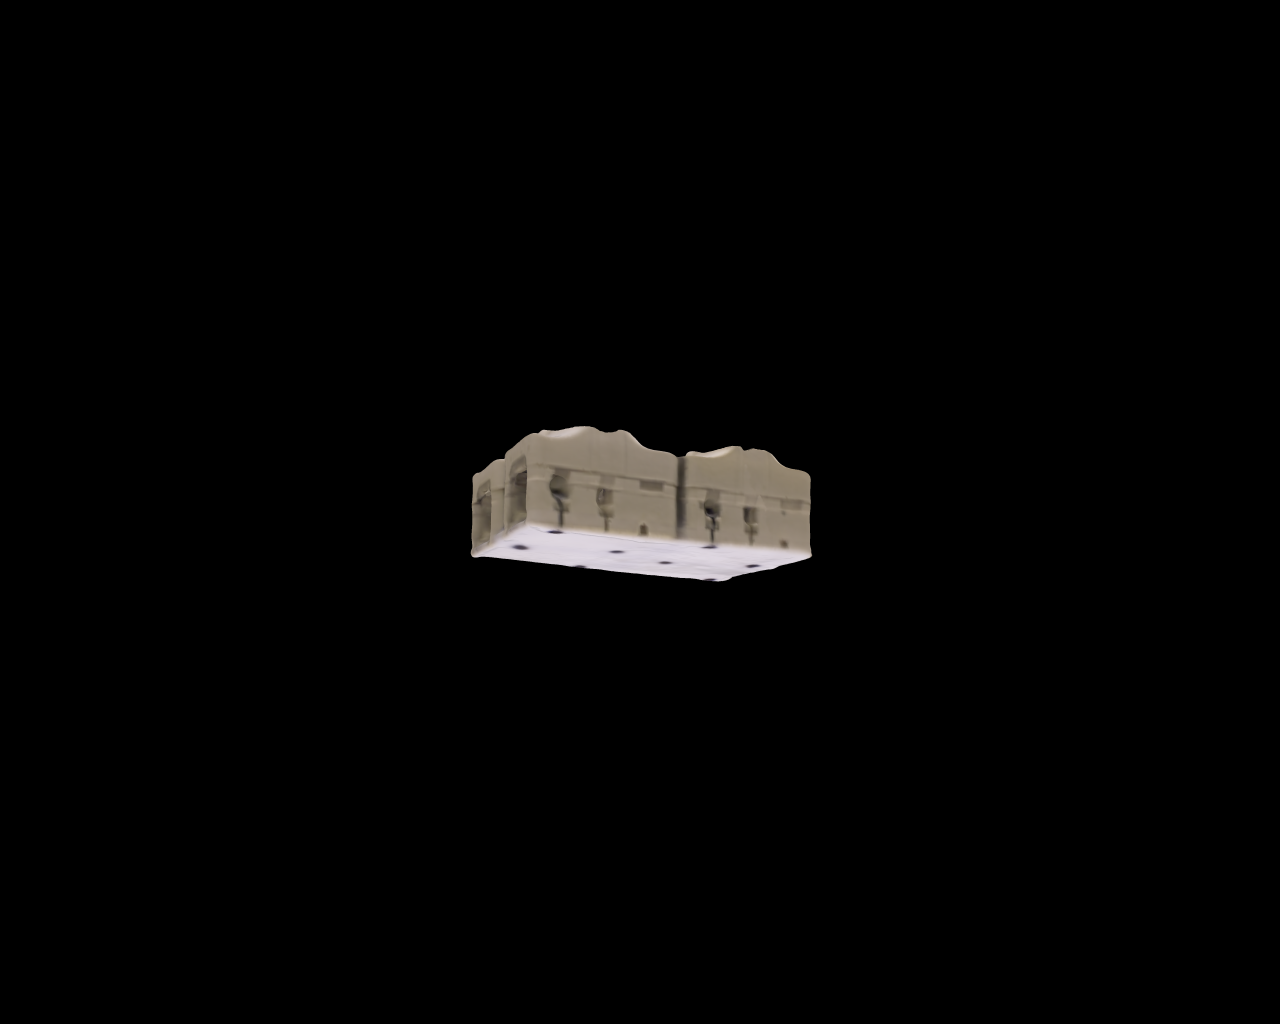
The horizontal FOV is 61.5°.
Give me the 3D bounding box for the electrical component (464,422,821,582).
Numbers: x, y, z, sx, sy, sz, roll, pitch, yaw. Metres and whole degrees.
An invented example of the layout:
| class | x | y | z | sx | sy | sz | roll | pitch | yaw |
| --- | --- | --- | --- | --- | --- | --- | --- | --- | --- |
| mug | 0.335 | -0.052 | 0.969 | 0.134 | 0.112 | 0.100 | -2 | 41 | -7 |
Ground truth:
| class | x | y | z | sx | sy | sz | roll | pitch | yaw |
| --- | --- | --- | --- | --- | --- | --- | --- | --- | --- |
| electrical component | 0.001 | -0.003 | 0.650 | 0.186 | 0.060 | 0.105 | 7 | -15 | -26 |
